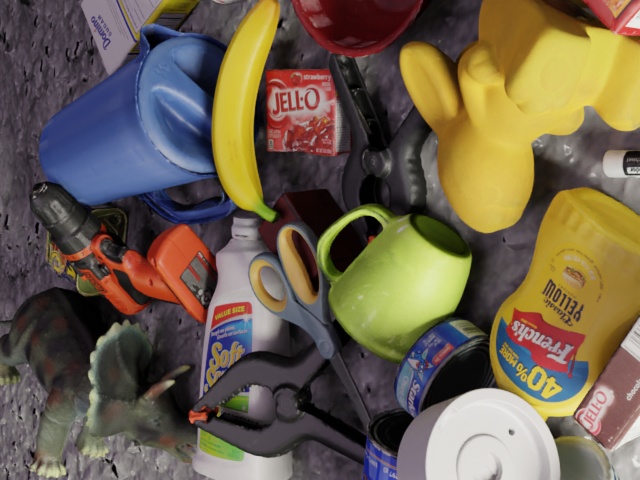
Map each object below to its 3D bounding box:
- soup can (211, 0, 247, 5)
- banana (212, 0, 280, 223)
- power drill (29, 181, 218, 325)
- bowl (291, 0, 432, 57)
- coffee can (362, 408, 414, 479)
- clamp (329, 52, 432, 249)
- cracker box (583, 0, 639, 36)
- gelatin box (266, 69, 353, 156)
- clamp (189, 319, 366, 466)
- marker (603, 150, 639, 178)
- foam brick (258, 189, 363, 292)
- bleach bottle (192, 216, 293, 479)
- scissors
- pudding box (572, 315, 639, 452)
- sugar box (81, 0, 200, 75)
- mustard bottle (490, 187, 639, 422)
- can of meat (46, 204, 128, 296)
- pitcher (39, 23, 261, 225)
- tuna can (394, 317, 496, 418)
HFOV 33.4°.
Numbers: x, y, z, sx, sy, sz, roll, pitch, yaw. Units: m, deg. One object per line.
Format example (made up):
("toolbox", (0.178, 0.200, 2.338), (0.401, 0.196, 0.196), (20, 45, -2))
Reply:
("soup can", (-0.057, -0.246, 0.928), (0.102, 0.068, 0.068), (-1, 96, 47))
("banana", (-0.064, -0.111, 0.934), (0.070, 0.037, 0.198), (-2, 88, 23))
("power drill", (-0.189, 0.014, 1.066), (0.188, 0.057, 0.184), (9, 146, 44))
("bowl", (0.045, -0.224, 0.833), (0.162, 0.055, 0.162), (11, 105, 45))
("coffee can", (0.081, 0.216, 0.839), (0.103, 0.102, 0.140), (20, 111, 43))
("clamp", (0.061, -0.070, 0.857), (0.120, 0.039, 0.171), (10, 111, 46))
("cracker box", (0.187, -0.259, 0.664), (0.214, 0.071, 0.164), (57, 132, 24))
("gelatin box", (-0.010, -0.112, 0.930), (0.089, 0.030, 0.073), (10, 104, 45))
("clamp", (-0.019, 0.130, 0.935), (0.210, 0.036, 0.164), (-4, 90, 23))
("marker", (0.239, -0.049, 0.685), (0.121, 0.020, 0.020), (5, 100, 47))
("foam brick", (-0.006, 0.001, 0.930), (0.078, 0.052, 0.051), (57, 132, 25))
("bleach bottle", (-0.073, 0.102, 1.014), (0.103, 0.067, 0.251), (7, 100, 43))
("scissors", (-0.008, 0.084, 0.900), (0.096, 0.016, 0.202), (-13, 92, 43))
("pudding box", (0.220, 0.075, 0.675), (0.039, 0.089, 0.114), (46, 127, 29))
("sugar box", (-0.173, -0.250, 1.068), (0.177, 0.048, 0.093), (-38, 70, 47))
("mustard bottle", (0.170, 0.065, 0.750), (0.096, 0.058, 0.192), (42, 126, 33))
("can of meat", (-0.266, 0.000, 1.204), (0.084, 0.057, 0.102), (27, 116, 44))
("pitcher", (-0.173, -0.096, 1.045), (0.243, 0.144, 0.149), (-13, 65, 51))
("tuna can", (0.098, 0.102, 0.814), (0.034, 0.085, 0.086), (39, 123, 38))
